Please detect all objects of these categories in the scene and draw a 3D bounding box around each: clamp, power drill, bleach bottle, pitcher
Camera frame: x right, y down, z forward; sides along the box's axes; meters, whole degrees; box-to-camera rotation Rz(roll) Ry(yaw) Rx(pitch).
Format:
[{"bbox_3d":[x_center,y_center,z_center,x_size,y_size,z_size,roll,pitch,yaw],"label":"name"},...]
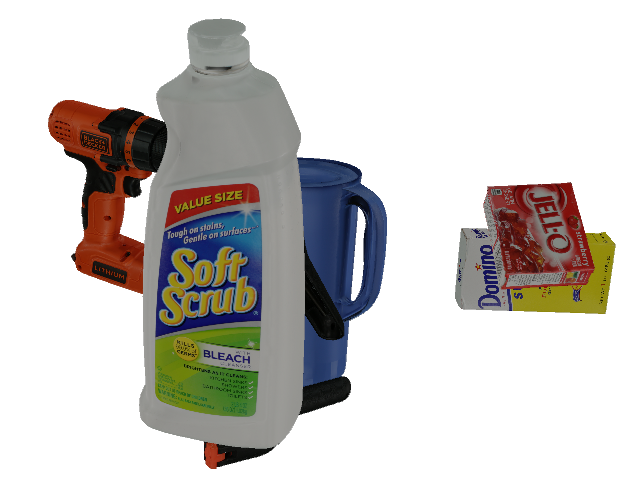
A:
[{"bbox_3d":[-0.029,0.010,0.853,0.036,0.210,0.164,-11,2,18],"label":"clamp"},{"bbox_3d":[-0.064,0.154,1.028,0.120,0.039,0.171,21,33,33],"label":"clamp"},{"bbox_3d":[-0.188,-0.041,1.079,0.185,0.188,0.057,18,32,23],"label":"power drill"},{"bbox_3d":[-0.060,-0.001,0.602,0.103,0.251,0.068,9,32,15],"label":"bleach bottle"},{"bbox_3d":[-0.015,0.037,1.166,0.145,0.243,0.149,-3,18,-11],"label":"pitcher"}]

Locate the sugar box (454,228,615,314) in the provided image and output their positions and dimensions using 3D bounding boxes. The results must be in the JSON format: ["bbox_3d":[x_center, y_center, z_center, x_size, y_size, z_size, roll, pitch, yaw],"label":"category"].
[{"bbox_3d":[0.252,0.036,1.262,0.176,0.093,0.048,0,20,-3],"label":"sugar box"}]

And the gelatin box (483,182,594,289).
[{"bbox_3d":[0.178,-0.005,0.877,0.073,0.089,0.030,-3,-33,-4],"label":"gelatin box"}]
